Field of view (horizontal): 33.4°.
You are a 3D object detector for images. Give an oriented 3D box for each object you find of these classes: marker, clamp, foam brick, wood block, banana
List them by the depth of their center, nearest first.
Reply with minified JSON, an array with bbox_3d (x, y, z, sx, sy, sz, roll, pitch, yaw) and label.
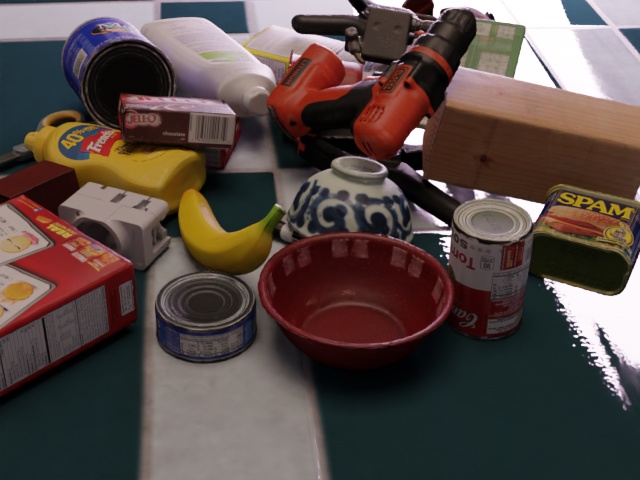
[{"bbox_3d":[-0.088,-0.005,0.961,0.198,0.037,0.069,14,71,58],"label":"banana"},{"bbox_3d":[-0.007,0.001,1.003,0.121,0.020,0.020,20,37,26],"label":"marker"},{"bbox_3d":[-0.272,-0.036,1.011,0.051,0.053,0.078,16,33,39],"label":"foam brick"},{"bbox_3d":[0.213,-0.097,1.062,0.206,0.091,0.090,12,36,-3],"label":"wood block"},{"bbox_3d":[0.081,-0.083,1.118,0.210,0.036,0.164,18,35,17],"label":"clamp"},{"bbox_3d":[0.052,-0.265,1.313,0.172,0.039,0.120,33,61,33],"label":"clamp"}]

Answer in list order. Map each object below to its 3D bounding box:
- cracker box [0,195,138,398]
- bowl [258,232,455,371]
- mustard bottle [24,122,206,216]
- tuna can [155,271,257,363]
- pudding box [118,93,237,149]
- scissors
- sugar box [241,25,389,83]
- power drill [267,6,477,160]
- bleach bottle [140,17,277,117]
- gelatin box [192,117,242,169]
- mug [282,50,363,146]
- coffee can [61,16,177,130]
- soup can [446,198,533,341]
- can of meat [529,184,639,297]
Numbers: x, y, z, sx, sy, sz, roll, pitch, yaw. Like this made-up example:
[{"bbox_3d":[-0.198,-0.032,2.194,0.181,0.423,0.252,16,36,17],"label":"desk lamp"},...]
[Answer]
[{"bbox_3d":[-0.281,0.056,0.864,0.164,0.072,0.213,27,42,35],"label":"cracker box"},{"bbox_3d":[0.029,0.058,0.884,0.162,0.055,0.162,1,33,-1],"label":"bowl"},{"bbox_3d":[-0.218,-0.080,1.082,0.192,0.058,0.096,16,34,21],"label":"mustard bottle"},{"bbox_3d":[-0.095,0.063,0.893,0.086,0.034,0.086,1,34,-1],"label":"tuna can"},{"bbox_3d":[-0.147,-0.122,1.082,0.113,0.039,0.090,4,16,-14],"label":"pudding box"},{"bbox_3d":[-0.321,-0.104,1.154,0.201,0.016,0.096,-17,36,-26],"label":"scissors"},{"bbox_3d":[-0.005,-0.213,1.305,0.176,0.048,0.093,21,38,20],"label":"sugar box"},{"bbox_3d":[0.048,-0.159,1.053,0.188,0.057,0.184,8,54,49],"label":"power drill"},{"bbox_3d":[-0.124,-0.193,1.227,0.102,0.068,0.251,-12,29,-23],"label":"bleach bottle"},{"bbox_3d":[-0.136,-0.111,1.159,0.089,0.030,0.073,7,34,8],"label":"gelatin box"},{"bbox_3d":[0.002,-0.150,1.182,0.081,0.093,0.117,7,64,-1],"label":"mug"},{"bbox_3d":[-0.224,-0.184,1.178,0.102,0.103,0.140,-11,24,-18],"label":"coffee can"},{"bbox_3d":[0.141,0.025,0.898,0.068,0.102,0.068,0,34,0],"label":"soup can"},{"bbox_3d":[0.245,0.000,0.981,0.102,0.057,0.083,16,39,21],"label":"can of meat"}]
